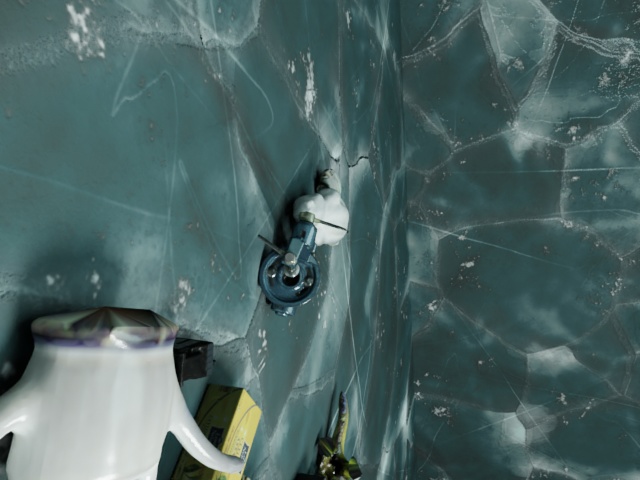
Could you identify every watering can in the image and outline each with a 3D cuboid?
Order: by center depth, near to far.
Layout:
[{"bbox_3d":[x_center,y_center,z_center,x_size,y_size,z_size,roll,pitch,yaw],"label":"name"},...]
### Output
[{"bbox_3d":[-0.202,0.188,0.563,0.346,0.104,0.226,15,77,-53],"label":"watering can"}]

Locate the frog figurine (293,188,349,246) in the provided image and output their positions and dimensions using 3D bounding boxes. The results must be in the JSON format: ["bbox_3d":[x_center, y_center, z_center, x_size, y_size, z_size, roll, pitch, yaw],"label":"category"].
[{"bbox_3d":[0.004,-0.059,1.166,0.139,0.123,0.157,-62,166,-14],"label":"frog figurine"}]

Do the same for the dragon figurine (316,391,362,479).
[{"bbox_3d":[0.036,0.645,1.379,0.420,0.122,0.237,-77,177,-48],"label":"dragon figurine"}]
